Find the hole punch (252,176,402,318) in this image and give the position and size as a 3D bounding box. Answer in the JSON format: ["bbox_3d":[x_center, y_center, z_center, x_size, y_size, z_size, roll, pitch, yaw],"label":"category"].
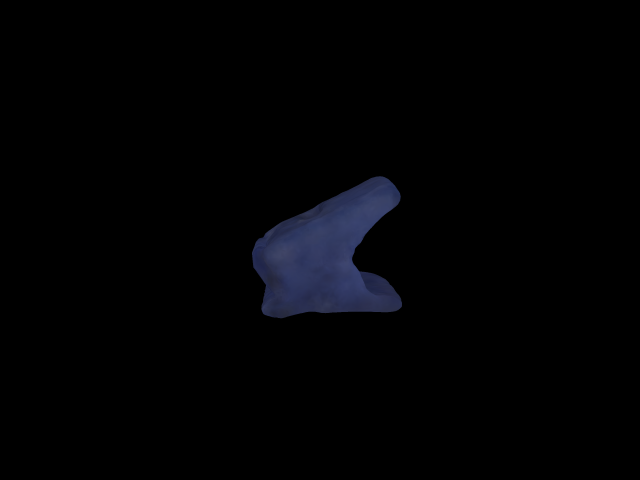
[{"bbox_3d":[0.004,0.001,0.400,0.101,0.091,0.108,-1,7,-4],"label":"hole punch"}]
